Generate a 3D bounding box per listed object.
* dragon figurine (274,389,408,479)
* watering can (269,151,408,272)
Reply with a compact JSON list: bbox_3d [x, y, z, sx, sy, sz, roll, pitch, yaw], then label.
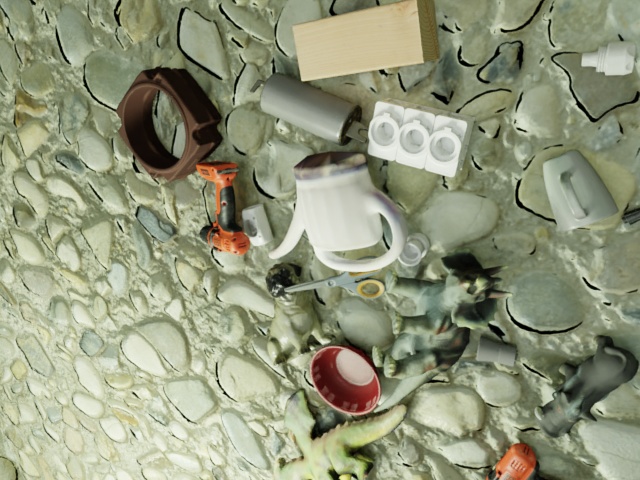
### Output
[{"bbox_3d":[0.010,0.438,1.140,0.245,0.123,0.405,36,110,22],"label":"dragon figurine"},{"bbox_3d":[0.003,-0.048,0.950,0.347,0.105,0.222,-1,107,41],"label":"watering can"}]
